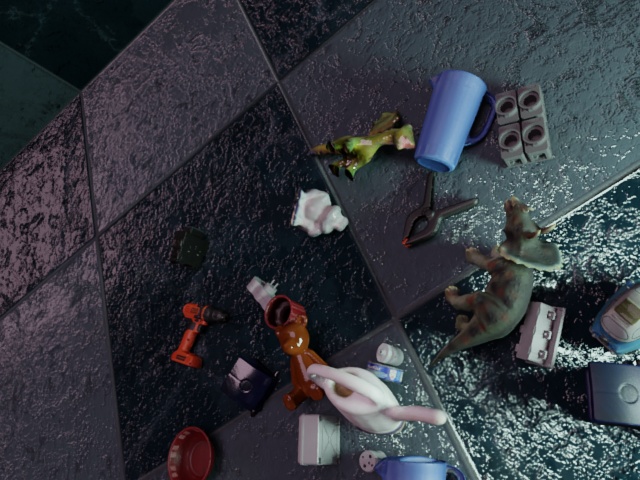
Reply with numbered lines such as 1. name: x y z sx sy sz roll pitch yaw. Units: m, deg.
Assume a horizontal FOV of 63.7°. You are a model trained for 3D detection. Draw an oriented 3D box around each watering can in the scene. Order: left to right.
1. watering can: 0.126 0.357 1.111 0.349 0.220 0.106 12 61 36

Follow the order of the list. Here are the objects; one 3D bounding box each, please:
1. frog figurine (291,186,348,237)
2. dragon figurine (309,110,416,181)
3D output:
1. frog figurine: 0.005 -0.075 1.483 0.159 0.120 0.140 14 65 1
2. dragon figurine: 0.130 -0.291 1.480 0.244 0.120 0.414 -35 28 -12
